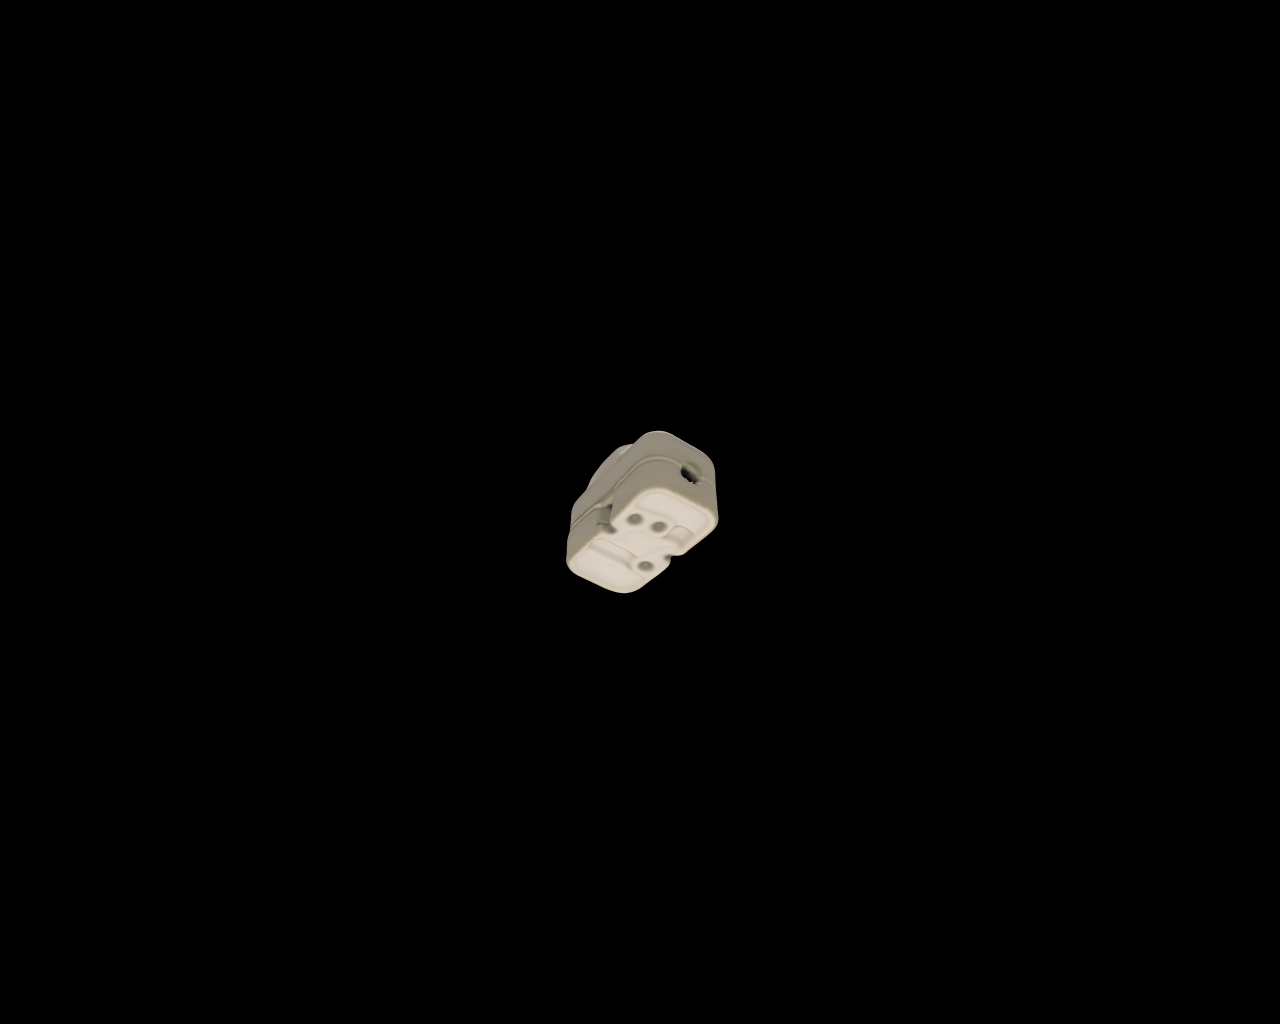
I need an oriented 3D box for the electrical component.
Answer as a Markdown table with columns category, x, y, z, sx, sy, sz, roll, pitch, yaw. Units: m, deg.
| category | x | y | z | sx | sy | sz | roll | pitch | yaw |
| --- | --- | --- | --- | --- | --- | --- | --- | --- | --- |
| electrical component | 0.001 | -0.003 | 0.650 | 0.054 | 0.059 | 0.095 | 27 | -49 | -26 |
